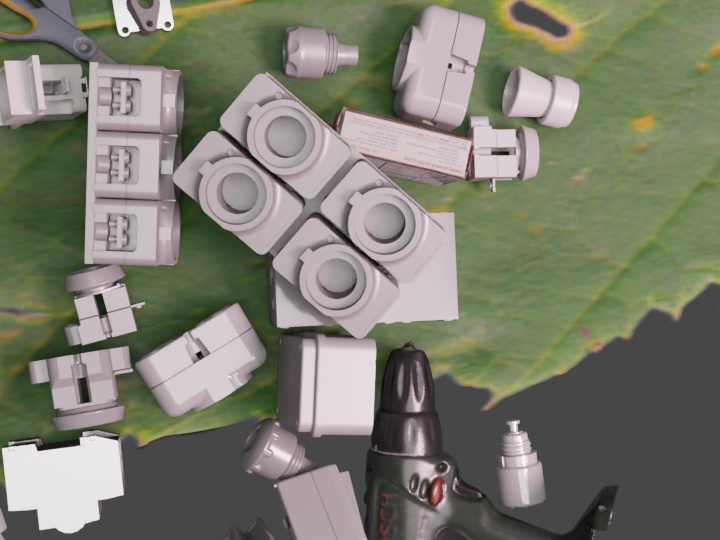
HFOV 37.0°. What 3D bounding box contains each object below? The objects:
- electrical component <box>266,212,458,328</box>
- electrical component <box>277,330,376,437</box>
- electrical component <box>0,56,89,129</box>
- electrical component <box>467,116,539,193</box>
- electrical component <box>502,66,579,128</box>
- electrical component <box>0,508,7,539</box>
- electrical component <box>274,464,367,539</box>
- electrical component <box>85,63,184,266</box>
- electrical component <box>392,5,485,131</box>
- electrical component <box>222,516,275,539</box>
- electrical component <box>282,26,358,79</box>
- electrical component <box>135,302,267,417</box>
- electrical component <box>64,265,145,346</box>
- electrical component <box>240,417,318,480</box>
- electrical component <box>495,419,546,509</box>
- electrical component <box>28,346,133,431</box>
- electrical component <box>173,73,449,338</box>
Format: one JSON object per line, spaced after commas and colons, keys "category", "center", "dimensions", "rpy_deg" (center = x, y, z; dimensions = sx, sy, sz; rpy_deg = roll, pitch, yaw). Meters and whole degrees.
{"category": "electrical component", "center": [0.000, 0.000, 0.896], "dimensions": [0.150, 0.062, 0.089], "rpy_deg": [-2, 89, -11]}
{"category": "electrical component", "center": [-0.029, 0.089, 0.862], "dimensions": [0.057, 0.113, 0.078], "rpy_deg": [3, 88, -14]}
{"category": "electrical component", "center": [-0.253, -0.139, 0.849], "dimensions": [0.064, 0.081, 0.042], "rpy_deg": [-6, 90, -33]}
{"category": "electrical component", "center": [0.124, -0.101, 0.932], "dimensions": [0.055, 0.048, 0.066], "rpy_deg": [-2, 89, -3]}
{"category": "electrical component", "center": [0.157, -0.150, 0.939], "dimensions": [0.055, 0.045, 0.045], "rpy_deg": [12, 86, -11]}
{"category": "electrical component", "center": [-0.297, 0.215, 0.842], "dimensions": [0.045, 0.045, 0.055], "rpy_deg": [-18, 91, -11]}
{"category": "electrical component", "center": [-0.024, 0.213, 0.863], "dimensions": [0.061, 0.096, 0.061], "rpy_deg": [-17, 137, -11]}
{"category": "electrical component", "center": [-0.173, -0.081, 0.841], "dimensions": [0.062, 0.089, 0.150], "rpy_deg": [2, 94, -3]}
{"category": "electrical component", "center": [0.064, -0.173, 0.917], "dimensions": [0.059, 0.054, 0.095], "rpy_deg": [14, 86, -10]}
{"category": "electrical component", "center": [-0.084, 0.248, 0.843], "dimensions": [0.063, 0.121, 0.078], "rpy_deg": [38, 82, -10]}
{"category": "electrical component", "center": [-0.033, -0.182, 0.905], "dimensions": [0.062, 0.043, 0.043], "rpy_deg": [1, 88, -12]}
{"category": "electrical component", "center": [-0.127, 0.075, 0.874], "dimensions": [0.095, 0.054, 0.059], "rpy_deg": [-31, 94, -10]}
{"category": "electrical component", "center": [-0.209, 0.025, 0.865], "dimensions": [0.066, 0.048, 0.055], "rpy_deg": [-15, 98, -11]}
{"category": "electrical component", "center": [-0.065, 0.155, 0.889], "dimensions": [0.062, 0.048, 0.048], "rpy_deg": [32, 83, -18]}
{"category": "electrical component", "center": [0.137, 0.169, 0.928], "dimensions": [0.040, 0.040, 0.078], "rpy_deg": [-7, 90, -11]}
{"category": "electrical component", "center": [-0.219, 0.095, 0.855], "dimensions": [0.078, 0.058, 0.057], "rpy_deg": [-9, 87, -11]}
{"category": "electrical component", "center": [-0.036, -0.048, 0.814], "dimensions": [0.186, 0.060, 0.105], "rpy_deg": [41, 97, -5]}
